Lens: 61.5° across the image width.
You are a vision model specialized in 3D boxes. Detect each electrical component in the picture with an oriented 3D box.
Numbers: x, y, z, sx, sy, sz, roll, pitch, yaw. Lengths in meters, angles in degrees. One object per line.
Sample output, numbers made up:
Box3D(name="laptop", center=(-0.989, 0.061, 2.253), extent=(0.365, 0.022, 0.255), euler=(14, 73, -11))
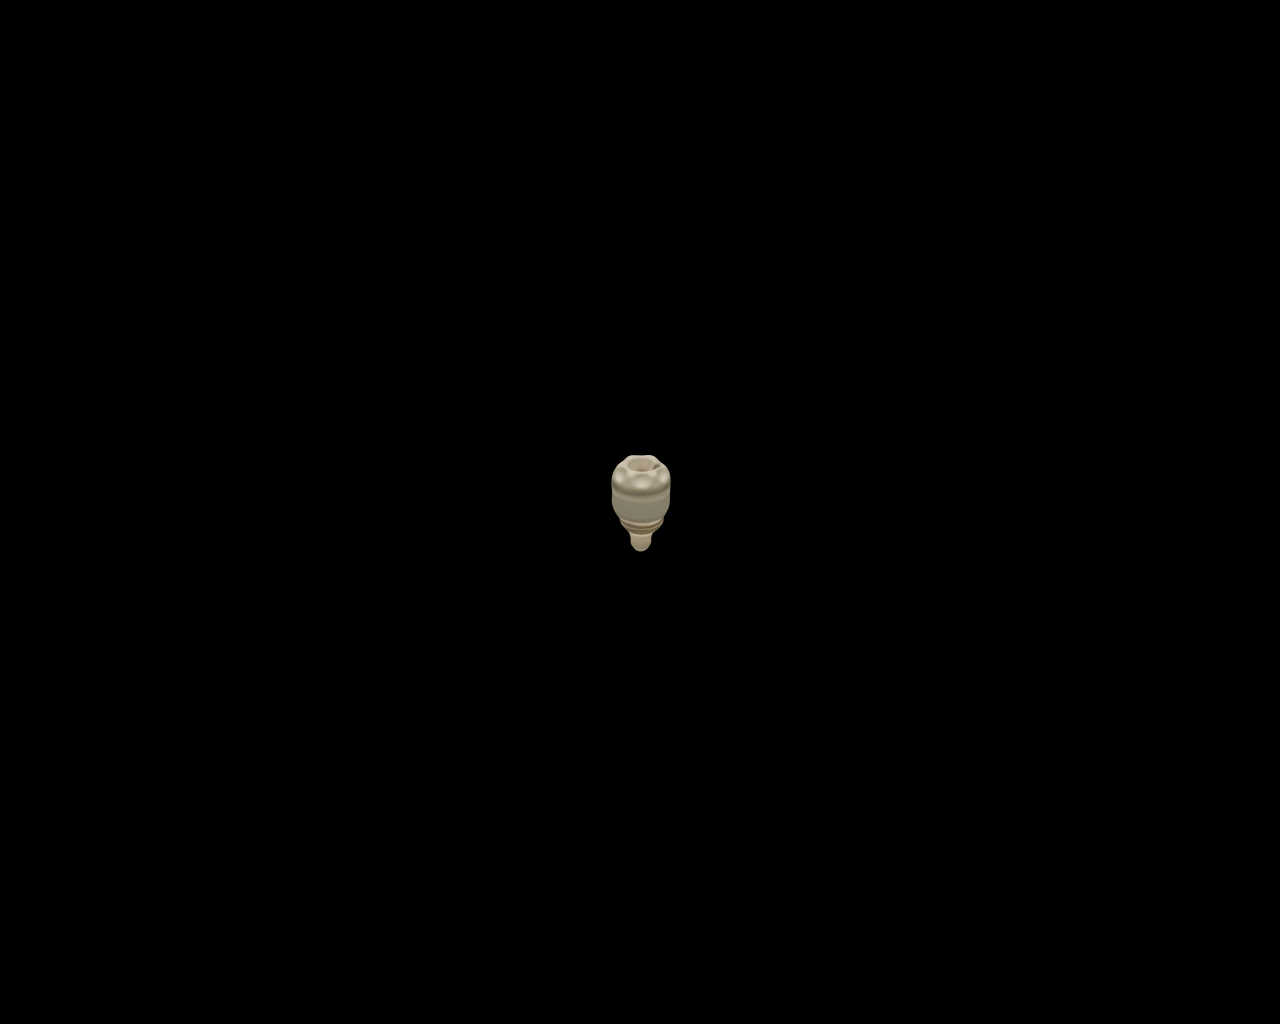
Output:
Box3D(name="electrical component", center=(0.001, -0.003, 0.650), extent=(0.035, 0.061, 0.035), euler=(0, 31, 0))
